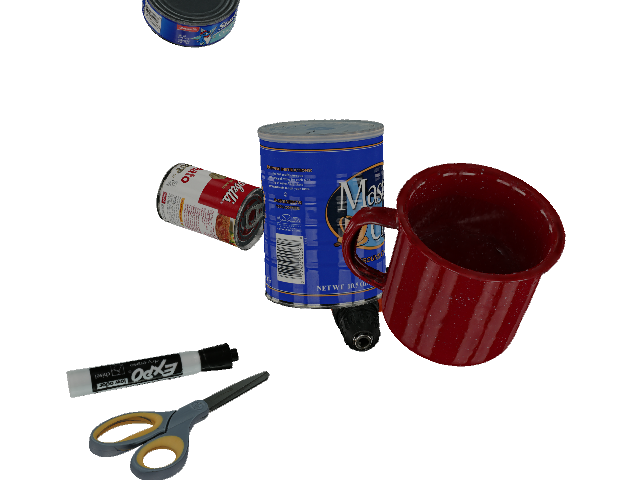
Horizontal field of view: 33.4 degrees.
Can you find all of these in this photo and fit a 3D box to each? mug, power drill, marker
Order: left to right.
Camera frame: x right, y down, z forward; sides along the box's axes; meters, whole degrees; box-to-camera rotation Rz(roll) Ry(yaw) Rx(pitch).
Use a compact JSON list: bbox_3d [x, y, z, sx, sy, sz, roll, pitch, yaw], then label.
[{"bbox_3d":[-0.118,0.091,0.757,0.121,0.020,0.020,-9,2,-15],"label":"marker"},{"bbox_3d":[0.103,0.060,1.189,0.187,0.057,0.184,-3,28,-4],"label":"power drill"},{"bbox_3d":[0.069,0.014,0.602,0.117,0.082,0.093,13,43,1],"label":"mug"}]

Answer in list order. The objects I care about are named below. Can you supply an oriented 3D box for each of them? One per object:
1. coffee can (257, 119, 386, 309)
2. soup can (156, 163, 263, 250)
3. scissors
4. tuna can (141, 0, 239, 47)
[{"bbox_3d":[0.002,-0.025,0.879,0.103,0.140,0.103,-2,12,0],"label":"coffee can"},{"bbox_3d":[-0.113,-0.037,1.129,0.102,0.068,0.068,19,7,23],"label":"soup can"},{"bbox_3d":[-0.110,0.169,0.974,0.201,0.016,0.096,-12,33,-32],"label":"scissors"},{"bbox_3d":[-0.115,-0.212,0.943,0.086,0.086,0.034,0,-31,-13],"label":"tuna can"}]
